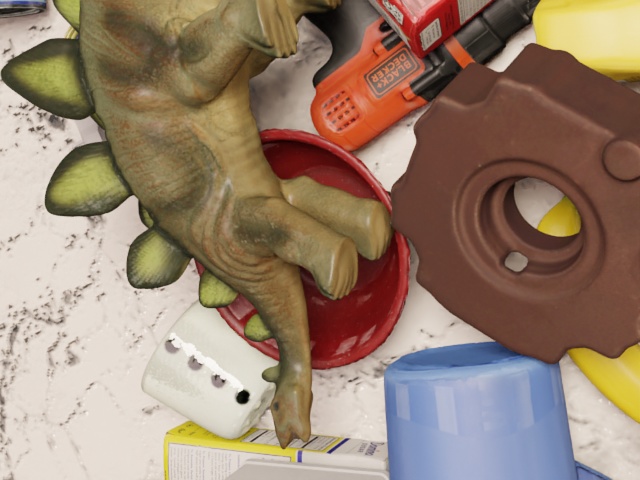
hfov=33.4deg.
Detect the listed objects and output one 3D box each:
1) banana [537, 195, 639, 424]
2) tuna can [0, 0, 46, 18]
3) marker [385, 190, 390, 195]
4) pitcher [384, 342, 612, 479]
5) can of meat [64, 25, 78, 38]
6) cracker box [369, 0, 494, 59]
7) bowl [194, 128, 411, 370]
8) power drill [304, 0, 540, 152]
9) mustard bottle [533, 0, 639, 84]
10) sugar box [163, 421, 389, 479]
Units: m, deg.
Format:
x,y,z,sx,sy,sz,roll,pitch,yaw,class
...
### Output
x,y,z,sx,sy,sz,roll,pitch,yaw,class
0.182,0.057,0.647,0.070,0.037,0.198,-33,82,27,banana
-0.249,-0.185,0.796,0.086,0.086,0.034,-1,99,26,tuna can
0.021,-0.033,0.723,0.121,0.020,0.020,21,106,22,marker
0.116,0.188,0.658,0.145,0.148,0.243,-5,92,43,pitcher
-0.109,-0.128,0.730,0.084,0.102,0.057,46,154,10,can of meat
0.086,-0.235,0.597,0.214,0.072,0.164,-39,80,4,cracker box
-0.005,0.001,0.703,0.162,0.055,0.162,10,112,27,bowl
0.037,-0.175,0.674,0.185,0.057,0.188,-35,80,19,power drill
0.218,-0.115,0.572,0.192,0.096,0.058,-2,95,26,mustard bottle
-0.027,0.185,0.764,0.176,0.048,0.093,2,99,22,sugar box
